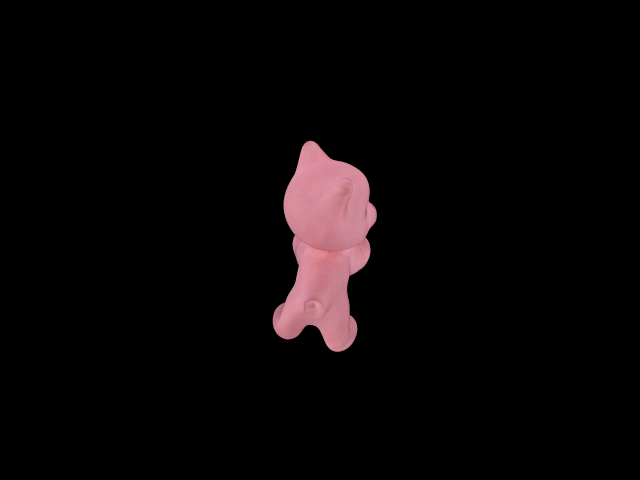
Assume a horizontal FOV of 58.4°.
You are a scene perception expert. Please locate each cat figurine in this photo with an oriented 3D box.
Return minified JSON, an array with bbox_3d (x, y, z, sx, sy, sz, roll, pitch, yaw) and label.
[{"bbox_3d":[0.004,0.001,0.400,0.067,0.118,0.128,8,66,4],"label":"cat figurine"}]
